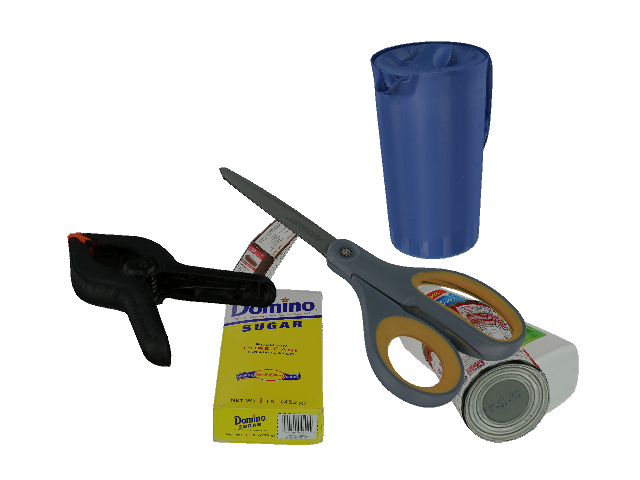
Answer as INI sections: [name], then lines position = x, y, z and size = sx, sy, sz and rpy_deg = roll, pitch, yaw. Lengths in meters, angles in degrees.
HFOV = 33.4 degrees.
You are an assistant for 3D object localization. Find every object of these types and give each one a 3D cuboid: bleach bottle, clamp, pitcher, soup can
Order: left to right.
[clamp]
position = -0.120, 0.031, 0.797
size = 0.120, 0.039, 0.172
rpy_deg = -16, 36, -40
[pitcher]
position = 0.139, -0.110, 1.264
size = 0.149, 0.243, 0.145
rpy_deg = -4, 25, 1
[bleach bottle]
position = 0.127, 0.094, 1.049
size = 0.102, 0.068, 0.251
rpy_deg = -20, 29, -32
[soup can]
position = 0.123, 0.096, 0.801
size = 0.068, 0.068, 0.102
rpy_deg = 0, 22, -12

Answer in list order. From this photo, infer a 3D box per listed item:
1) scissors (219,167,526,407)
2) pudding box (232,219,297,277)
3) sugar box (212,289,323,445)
[scissors]
position = 0.012, 0.026, 0.585
size = 0.202, 0.096, 0.016
rpy_deg = 23, -40, 12
[pudding box]
position = -0.071, 0.024, 1.295
size = 0.039, 0.090, 0.113
rpy_deg = 34, 27, 2
[sugar box]
position = -0.044, 0.107, 0.952
size = 0.093, 0.048, 0.176
rpy_deg = 2, 34, -3
